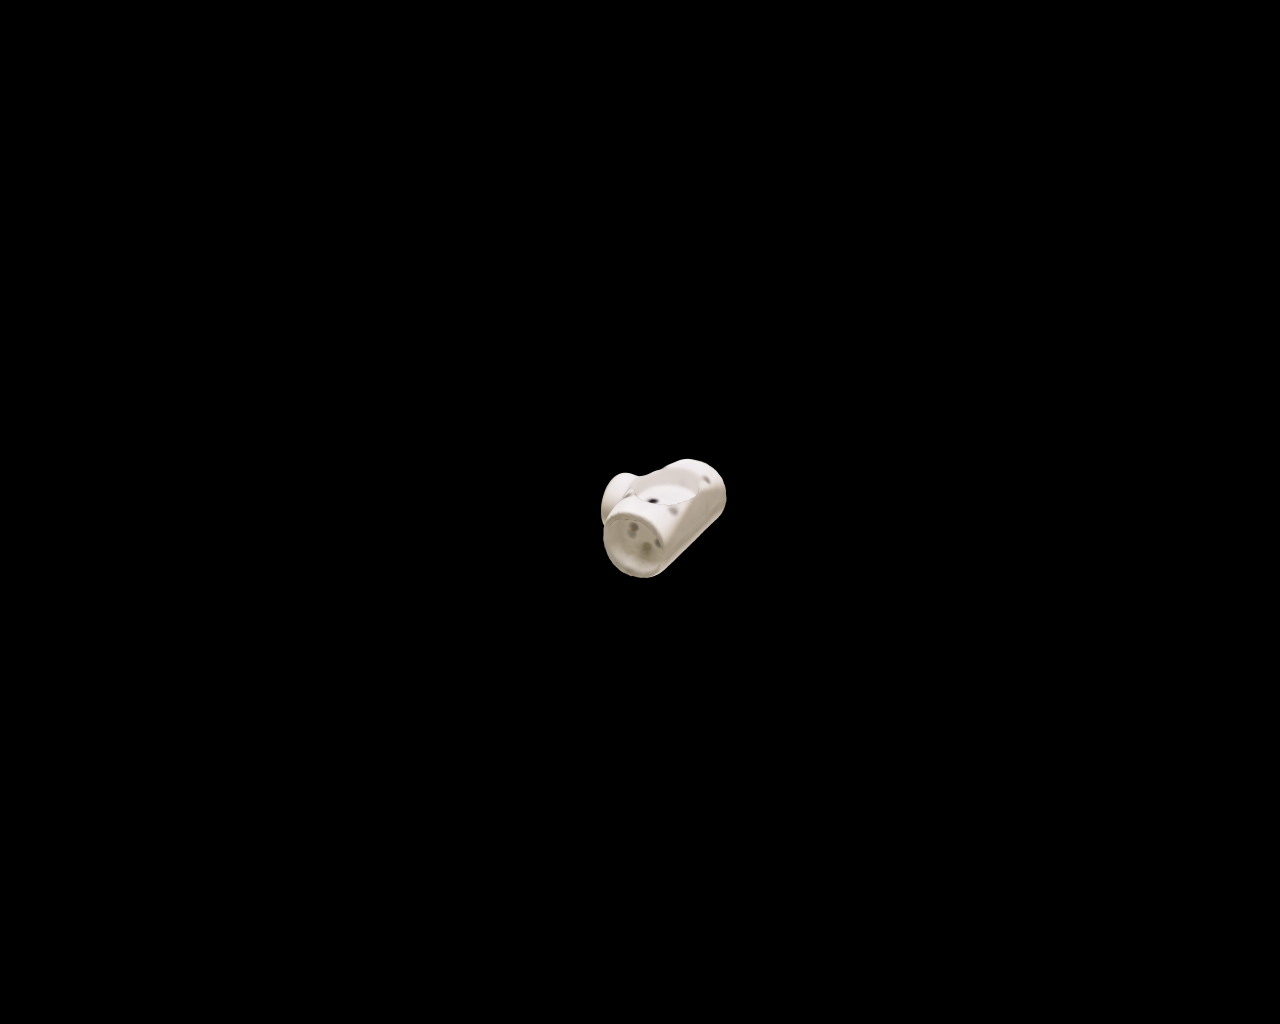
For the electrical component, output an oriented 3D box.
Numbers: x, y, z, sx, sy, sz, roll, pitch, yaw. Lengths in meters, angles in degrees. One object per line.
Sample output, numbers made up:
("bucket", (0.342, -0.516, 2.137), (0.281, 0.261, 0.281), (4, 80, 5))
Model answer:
("electrical component", (0.001, -0.003, 0.650), (0.079, 0.044, 0.077), (18, 36, 27))
